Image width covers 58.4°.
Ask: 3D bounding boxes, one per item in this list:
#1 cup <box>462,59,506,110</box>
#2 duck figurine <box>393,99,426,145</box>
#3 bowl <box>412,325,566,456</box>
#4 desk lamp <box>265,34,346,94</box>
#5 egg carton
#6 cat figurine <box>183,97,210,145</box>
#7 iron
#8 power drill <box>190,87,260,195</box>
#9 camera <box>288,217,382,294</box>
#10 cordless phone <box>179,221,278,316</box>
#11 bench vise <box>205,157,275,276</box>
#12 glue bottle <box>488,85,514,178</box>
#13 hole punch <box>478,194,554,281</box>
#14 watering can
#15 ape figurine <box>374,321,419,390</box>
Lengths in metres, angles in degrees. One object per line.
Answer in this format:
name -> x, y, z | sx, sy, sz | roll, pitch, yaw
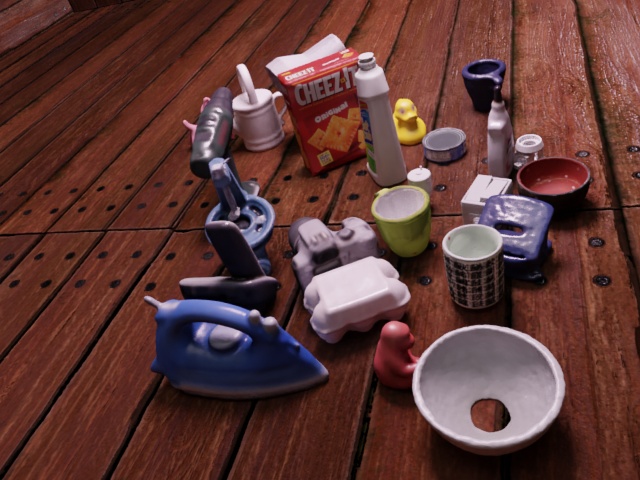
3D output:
cup -> 0.361, -0.325, 1.230 | 0.091, 0.095, 0.117 | -21, 37, -5
duck figurine -> 0.183, -0.262, 1.227 | 0.077, 0.086, 0.104 | -21, 37, -6
bowl -> 0.194, 0.183, 0.663 | 0.167, 0.075, 0.167 | -11, 37, 8
desk lamp -> 0.000, -0.336, 1.286 | 0.203, 0.214, 0.117 | -27, 38, -12
egg carton -> 0.052, 0.087, 0.846 | 0.150, 0.069, 0.107 | -20, 37, -4
cat figurine -> -0.280, -0.299, 1.428 | 0.128, 0.118, 0.067 | -30, 39, -17
iron -> -0.122, 0.134, 0.793 | 0.257, 0.142, 0.119 | 0, 40, 22
power drill -> -0.190, -0.168, 1.150 | 0.075, 0.209, 0.229 | -7, 38, 13
camera -> 0.009, 0.003, 0.943 | 0.143, 0.101, 0.136 | -24, 37, -10
cordless phone -> -0.157, 0.040, 0.890 | 0.147, 0.185, 0.094 | -4, 39, 17
bench vise -> -0.159, -0.058, 0.987 | 0.122, 0.220, 0.206 | -31, 39, -18
glue bottle -> 0.317, -0.192, 1.011 | 0.037, 0.173, 0.078 | 6, 42, 27
hole punch -> 0.288, -0.006, 0.854 | 0.108, 0.091, 0.101 | 13, 46, 34
watering can -> -0.162, -0.309, 1.331 | 0.173, 0.194, 0.100 | -35, 40, -22
ape figurine -> 0.102, 0.143, 0.736 | 0.076, 0.092, 0.077 | -14, 37, 5
